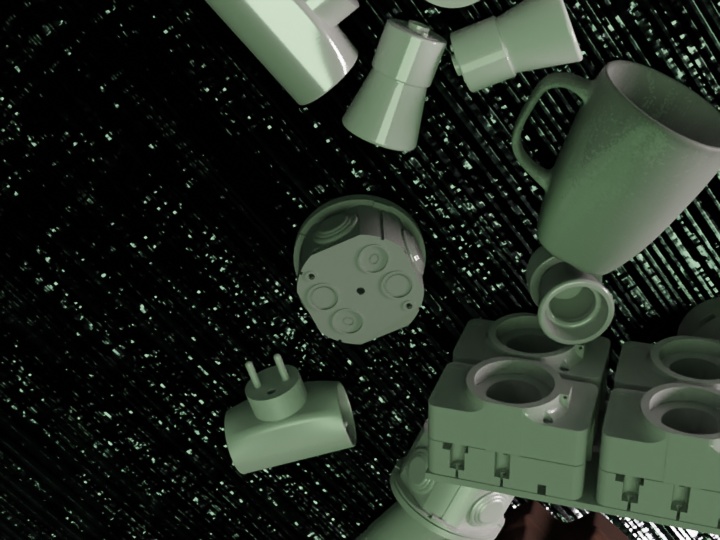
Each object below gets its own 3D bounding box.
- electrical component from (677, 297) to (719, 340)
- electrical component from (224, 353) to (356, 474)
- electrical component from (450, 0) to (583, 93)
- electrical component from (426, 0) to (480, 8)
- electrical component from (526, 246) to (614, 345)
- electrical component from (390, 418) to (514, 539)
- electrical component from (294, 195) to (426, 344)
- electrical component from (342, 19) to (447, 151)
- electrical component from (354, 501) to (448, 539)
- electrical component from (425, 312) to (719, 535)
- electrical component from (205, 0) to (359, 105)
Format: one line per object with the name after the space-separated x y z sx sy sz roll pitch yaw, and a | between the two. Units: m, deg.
0.233 0.052 0.676 0.055 0.047 0.055 -1 119 -1 | electrical component
-0.050 0.088 0.693 0.077 0.043 0.079 -15 119 7 | electrical component
0.082 -0.122 0.579 0.065 0.044 0.044 -19 118 15 | electrical component
0.090 -0.165 0.535 0.138 0.073 0.052 -10 119 5 | electrical component
0.125 0.012 0.646 0.045 0.055 0.045 -1 119 -1 | electrical component
0.064 0.136 0.703 0.080 0.080 0.051 21 111 -13 | electrical component
0.000 0.000 0.640 0.080 0.051 0.080 0 119 -1 | electrical component
0.021 -0.103 0.588 0.044 0.044 0.065 17 113 -10 | electrical component
0.027 0.189 0.752 0.043 0.043 0.081 37 113 -19 | electrical component
0.142 0.084 0.627 0.186 0.105 0.060 8 118 18 | electrical component
-0.028 -0.140 0.564 0.079 0.044 0.077 -36 114 18 | electrical component
